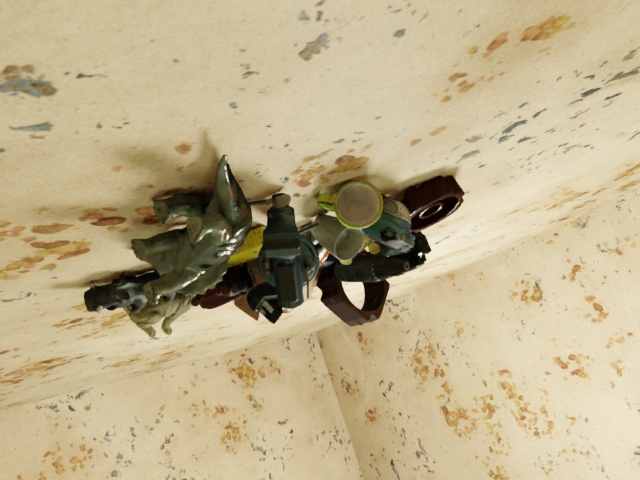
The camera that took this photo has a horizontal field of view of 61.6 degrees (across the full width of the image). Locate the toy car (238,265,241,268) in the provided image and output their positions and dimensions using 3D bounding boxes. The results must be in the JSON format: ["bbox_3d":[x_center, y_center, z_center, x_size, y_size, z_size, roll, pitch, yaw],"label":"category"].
[{"bbox_3d":[-0.188,0.115,1.412,0.202,0.053,0.089,16,98,-63],"label":"toy car"}]

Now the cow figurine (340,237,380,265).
[{"bbox_3d":[0.118,-0.011,1.348,0.167,0.068,0.098,-23,-153,17],"label":"cow figurine"}]

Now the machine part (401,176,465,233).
[{"bbox_3d":[0.253,-0.082,1.257,0.179,0.056,0.179,-22,158,-9],"label":"machine part"}]

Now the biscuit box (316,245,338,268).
[{"bbox_3d":[-0.044,0.044,1.375,0.202,0.063,0.059,-8,163,-39],"label":"biscuit box"}]

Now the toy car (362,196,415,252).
[{"bbox_3d":[0.142,-0.045,1.179,0.162,0.103,0.109,23,178,43],"label":"toy car"}]

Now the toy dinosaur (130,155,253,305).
[{"bbox_3d":[-0.184,-0.012,0.883,0.405,0.131,0.192,-36,171,39],"label":"toy dinosaur"}]

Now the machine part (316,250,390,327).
[{"bbox_3d":[0.096,0.128,1.532,0.201,0.201,0.087,43,138,-23],"label":"machine part"}]

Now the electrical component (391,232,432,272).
[{"bbox_3d":[0.247,0.019,1.518,0.058,0.134,0.115,-7,160,-43],"label":"electrical component"}]

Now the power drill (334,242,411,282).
[{"bbox_3d":[0.165,0.047,1.398,0.232,0.085,0.207,-13,-158,37],"label":"power drill"}]

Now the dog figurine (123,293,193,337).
[{"bbox_3d":[-0.344,0.127,1.268,0.190,0.121,0.172,-37,166,12],"label":"dog figurine"}]

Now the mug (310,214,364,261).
[{"bbox_3d":[0.038,-0.011,1.163,0.109,0.107,0.080,22,100,-48],"label":"mug"}]

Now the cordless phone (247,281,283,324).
[{"bbox_3d":[-0.078,0.088,1.217,0.184,0.089,0.146,-51,178,-25],"label":"cordless phone"}]

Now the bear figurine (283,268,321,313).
[{"bbox_3d":[-0.068,0.119,1.575,0.196,0.120,0.131,-44,120,0],"label":"bear figurine"}]

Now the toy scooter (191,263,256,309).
[{"bbox_3d":[-0.219,0.109,1.210,0.135,0.075,0.184,-25,-176,1],"label":"toy scooter"}]

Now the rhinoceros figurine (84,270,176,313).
[{"bbox_3d":[-0.396,0.109,1.136,0.190,0.073,0.112,-14,167,-20],"label":"rhinoceros figurine"}]

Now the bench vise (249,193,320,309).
[{"bbox_3d":[-0.068,0.005,1.038,0.129,0.223,0.241,-16,-163,5],"label":"bench vise"}]
